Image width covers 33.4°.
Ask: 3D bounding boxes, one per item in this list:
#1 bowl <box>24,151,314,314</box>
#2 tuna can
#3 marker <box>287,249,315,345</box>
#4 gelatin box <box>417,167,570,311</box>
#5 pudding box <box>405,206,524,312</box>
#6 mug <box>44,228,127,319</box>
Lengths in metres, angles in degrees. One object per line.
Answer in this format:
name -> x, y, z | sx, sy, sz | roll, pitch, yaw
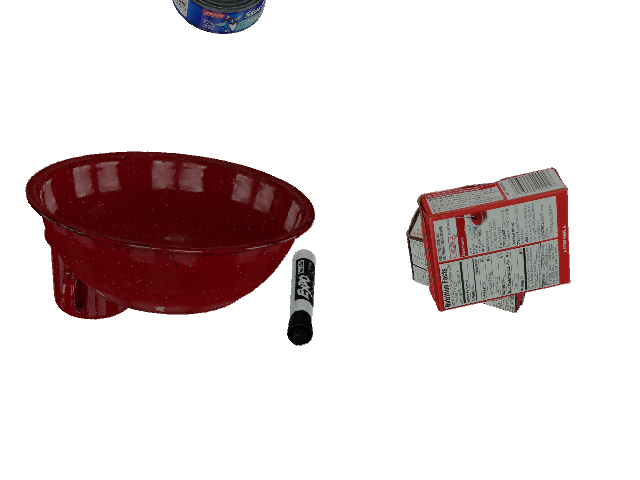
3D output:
bowl -> -0.086, -0.001, 0.609 | 0.162, 0.055, 0.162 | 7, 20, -3
tuna can -> -0.089, -0.224, 0.943 | 0.086, 0.086, 0.034 | 0, -30, -14
marker -> -0.014, 0.043, 0.822 | 0.020, 0.020, 0.121 | 0, 28, 1
gelatin box -> 0.109, 0.000, 0.666 | 0.089, 0.073, 0.030 | -12, 34, -1
pudding box -> 0.141, 0.019, 1.023 | 0.114, 0.039, 0.090 | 16, -28, 18
mug -> -0.228, 0.031, 1.055 | 0.093, 0.081, 0.117 | 7, 30, 5
